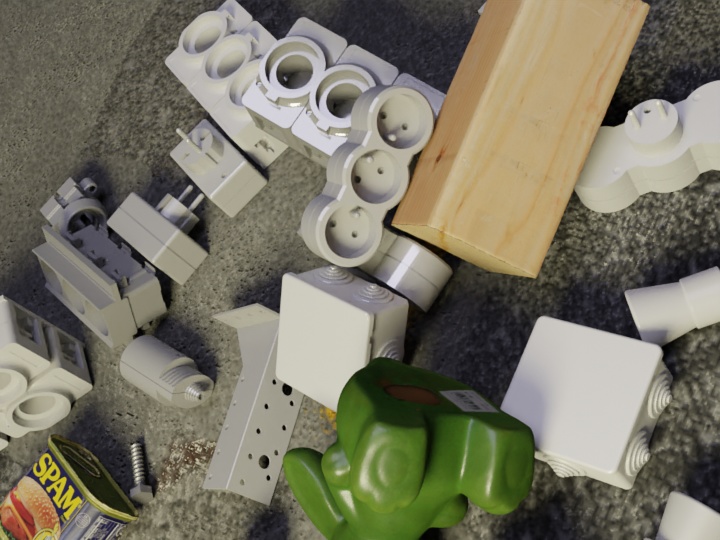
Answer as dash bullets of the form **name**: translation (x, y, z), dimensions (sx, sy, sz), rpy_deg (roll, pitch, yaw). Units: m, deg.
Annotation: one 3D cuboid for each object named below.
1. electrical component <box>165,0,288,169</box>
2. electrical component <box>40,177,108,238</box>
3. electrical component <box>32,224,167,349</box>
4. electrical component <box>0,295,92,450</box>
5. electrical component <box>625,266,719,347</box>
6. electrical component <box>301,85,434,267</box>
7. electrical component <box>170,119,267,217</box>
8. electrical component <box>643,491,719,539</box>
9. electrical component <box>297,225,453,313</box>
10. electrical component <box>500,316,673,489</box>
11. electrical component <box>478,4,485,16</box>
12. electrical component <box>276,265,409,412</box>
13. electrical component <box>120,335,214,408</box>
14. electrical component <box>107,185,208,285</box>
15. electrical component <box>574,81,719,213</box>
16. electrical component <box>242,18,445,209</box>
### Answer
- **electrical component**: translation (-0.107, -0.177, 0.997), dimensions (0.089, 0.062, 0.150), rpy_deg (-43, 51, 2)
- **electrical component**: translation (-0.271, -0.053, 1.033), dimensions (0.066, 0.048, 0.055), rpy_deg (-48, 43, -2)
- **electrical component**: translation (-0.230, 0.010, 0.956), dimensions (0.063, 0.078, 0.121), rpy_deg (-32, 45, -28)
- **electrical component**: translation (-0.341, 0.116, 0.938), dimensions (0.186, 0.105, 0.060), rpy_deg (-33, 52, 10)
- **electrical component**: translation (0.213, 0.024, 0.708), dimensions (0.065, 0.044, 0.044), rpy_deg (-21, 55, 13)
- **electrical component**: translation (0.000, -0.072, 0.801), dimensions (0.138, 0.052, 0.074), rpy_deg (-65, 22, 0)
- **electrical component**: translation (-0.137, -0.101, 0.962), dimensions (0.047, 0.076, 0.083), rpy_deg (-45, 51, 0)
- **electrical component**: translation (0.191, 0.166, 0.636), dimensions (0.045, 0.045, 0.055), rpy_deg (27, 79, 38)
- **electrical component**: translation (0.000, 0.000, 0.838), dimensions (0.138, 0.052, 0.073), rpy_deg (31, 84, 38)
- **electrical component**: translation (0.148, 0.087, 0.704), dimensions (0.100, 0.048, 0.099), rpy_deg (14, 72, 35)
- **electrical component**: translation (0.140, -0.199, 0.863), dimensions (0.042, 0.064, 0.081), rpy_deg (-47, 51, -2)
- **electrical component**: translation (-0.013, 0.051, 0.794), dimensions (0.100, 0.048, 0.099), rpy_deg (24, 119, 38)
- **electrical component**: translation (-0.156, 0.088, 0.885), dimensions (0.081, 0.043, 0.043), rpy_deg (24, 77, 38)
- **electrical component**: translation (-0.170, -0.043, 0.966), dimensions (0.083, 0.047, 0.075), rpy_deg (35, 84, 39)
- **electrical component**: translation (0.209, -0.094, 0.756), dimensions (0.138, 0.074, 0.052), rpy_deg (-20, 55, 19)
- **electrical component**: translation (-0.009, -0.129, 0.877), dimensions (0.150, 0.061, 0.089), rpy_deg (32, 81, 15)
